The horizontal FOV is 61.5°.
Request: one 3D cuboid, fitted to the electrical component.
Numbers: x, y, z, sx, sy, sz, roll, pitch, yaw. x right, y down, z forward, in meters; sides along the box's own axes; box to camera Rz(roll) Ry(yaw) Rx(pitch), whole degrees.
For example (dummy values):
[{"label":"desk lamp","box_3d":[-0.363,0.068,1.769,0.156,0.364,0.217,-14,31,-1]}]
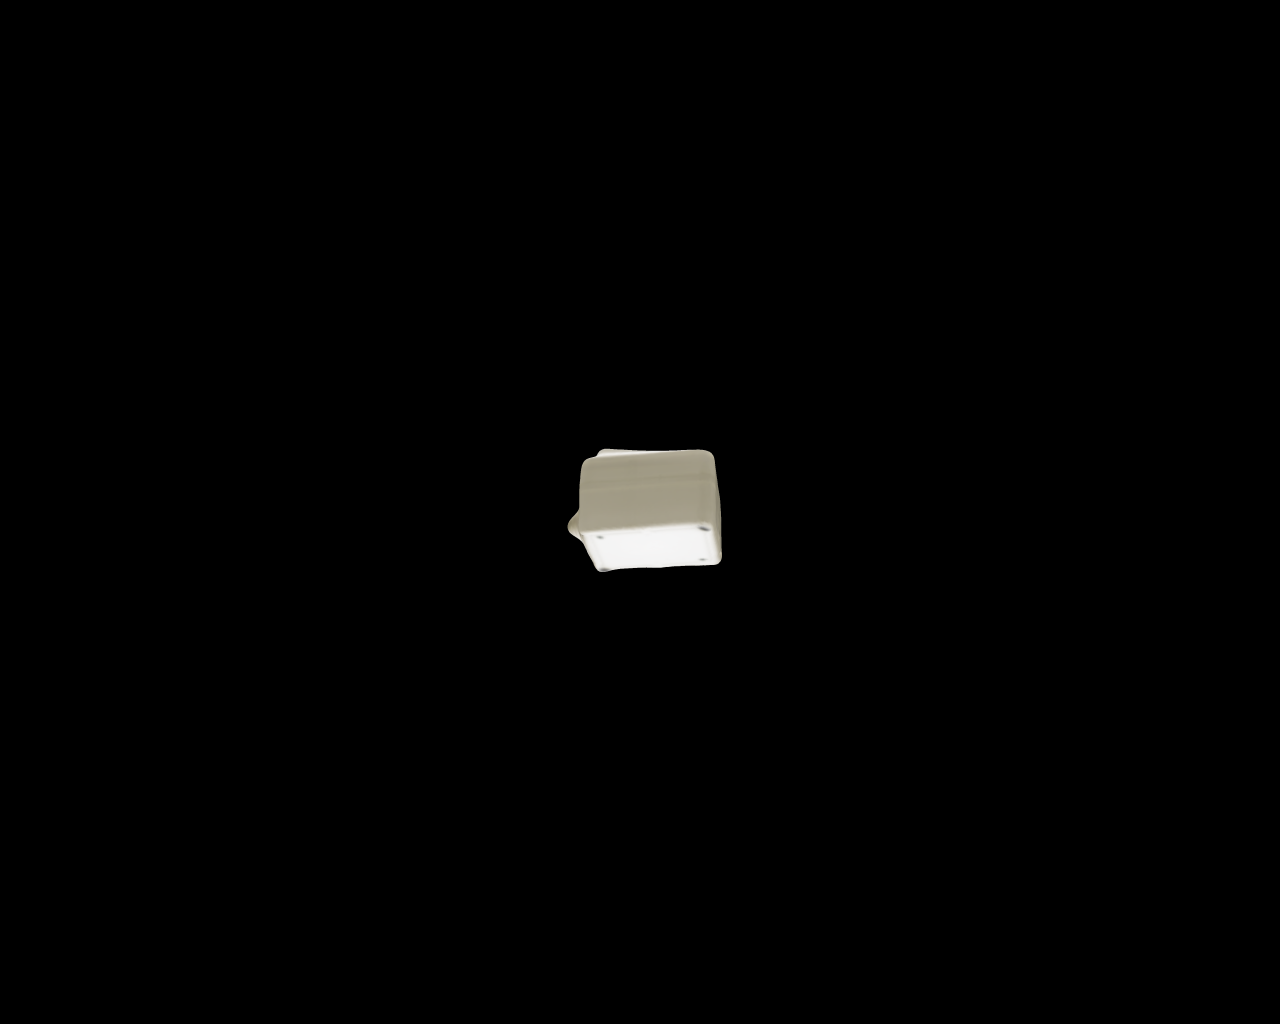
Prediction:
[{"label":"electrical component","box_3d":[0.001,-0.003,0.650,0.096,0.061,0.061,-4,-28,7]}]
